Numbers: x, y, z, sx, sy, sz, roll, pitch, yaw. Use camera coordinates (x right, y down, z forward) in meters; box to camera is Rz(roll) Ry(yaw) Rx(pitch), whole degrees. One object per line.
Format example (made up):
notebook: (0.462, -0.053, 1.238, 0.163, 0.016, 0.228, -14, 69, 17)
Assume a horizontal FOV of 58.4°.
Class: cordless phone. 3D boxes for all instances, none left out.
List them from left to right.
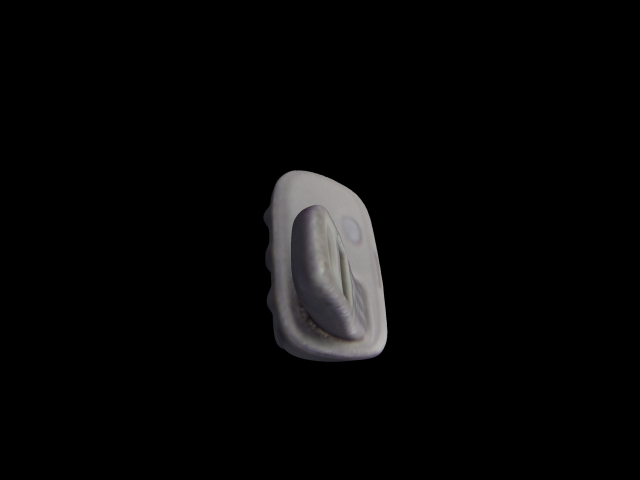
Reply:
cordless phone: (0.004, 0.001, 0.400, 0.094, 0.185, 0.147, -8, 66, -3)
